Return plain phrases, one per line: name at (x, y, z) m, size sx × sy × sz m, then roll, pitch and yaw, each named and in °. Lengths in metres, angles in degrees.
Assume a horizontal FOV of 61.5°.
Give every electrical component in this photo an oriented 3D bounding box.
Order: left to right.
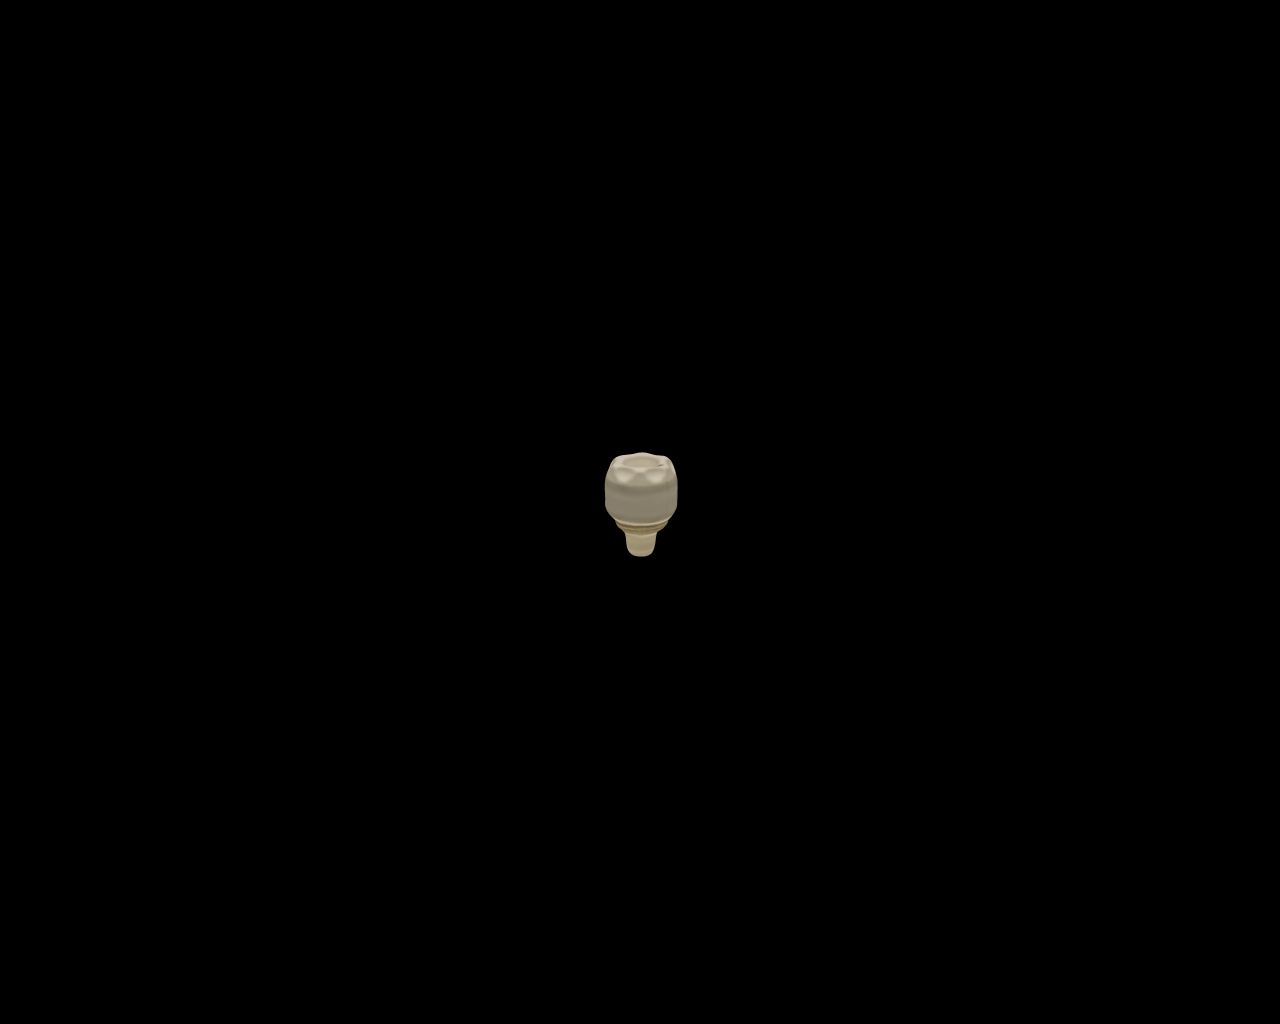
electrical component at (0.001, -0.003, 0.650) m, size 0.043 × 0.062 × 0.043 m, roll 0°, pitch 20°, yaw 0°
